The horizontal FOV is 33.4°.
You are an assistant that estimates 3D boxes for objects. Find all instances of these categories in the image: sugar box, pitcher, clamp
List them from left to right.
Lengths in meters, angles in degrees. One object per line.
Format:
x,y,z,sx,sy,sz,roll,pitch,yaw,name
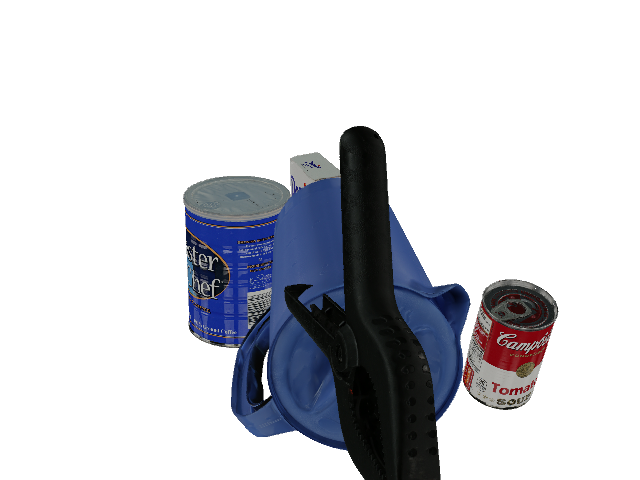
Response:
-0.003,-0.008,1.286,0.048,0.176,0.093,-12,25,-17,sugar box
0.013,0.047,0.822,0.149,0.145,0.243,7,23,-8,pitcher
0.027,0.052,0.594,0.036,0.210,0.165,-3,-44,-19,clamp

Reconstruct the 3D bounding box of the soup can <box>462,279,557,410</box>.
0.171,0.096,0.975,0.068,0.102,0.068,5,36,-4,soup can

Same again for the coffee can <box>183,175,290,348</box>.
-0.080,0.019,1.045,0.103,0.140,0.103,1,24,0,coffee can
